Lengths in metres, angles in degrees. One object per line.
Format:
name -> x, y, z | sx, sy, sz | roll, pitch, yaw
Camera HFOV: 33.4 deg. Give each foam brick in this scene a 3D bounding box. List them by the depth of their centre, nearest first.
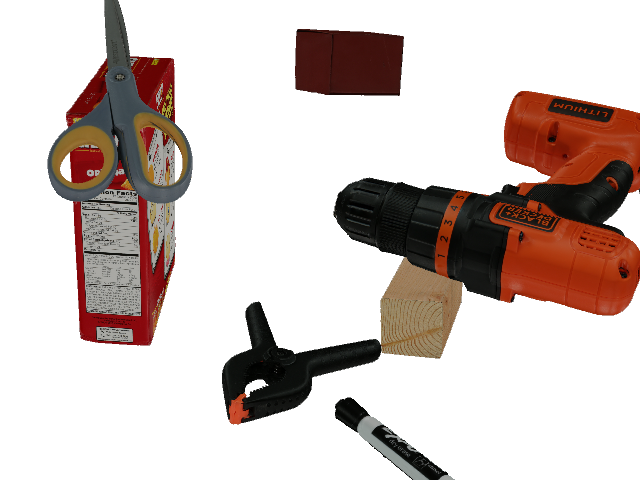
foam brick -> 0.024, -0.150, 0.899 | 0.078, 0.051, 0.053 | -5, 16, -35

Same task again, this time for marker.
marker -> 0.053, 0.147, 0.750 | 0.020, 0.020, 0.121 | 0, 25, -45

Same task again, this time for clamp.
clamp -> -0.033, 0.134, 1.131 | 0.165, 0.036, 0.209 | 12, 26, 13

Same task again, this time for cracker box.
cracker box -> -0.174, -0.039, 0.952 | 0.072, 0.214, 0.164 | 3, 26, 0

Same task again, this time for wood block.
wood block -> 0.156, 0.092, 1.613 | 0.091, 0.090, 0.206 | 4, 20, 14

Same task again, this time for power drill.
power drill -> 0.124, -0.031, 0.674 | 0.185, 0.057, 0.187 | 18, 38, 22

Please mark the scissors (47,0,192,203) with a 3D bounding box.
scissors -> -0.146, -0.092, 0.691 | 0.096, 0.202, 0.016 | -19, -37, -18
